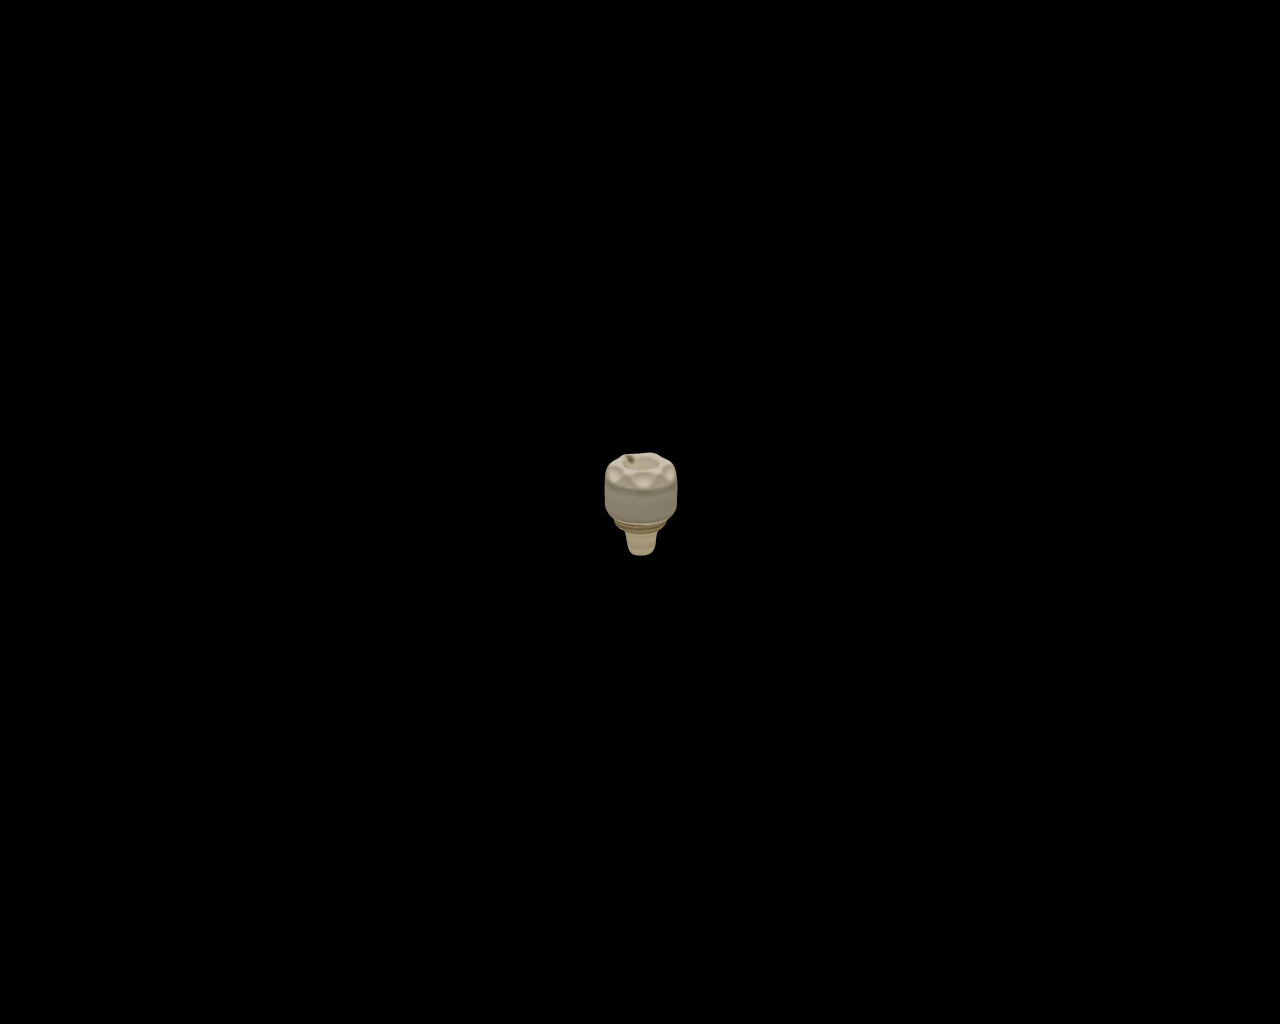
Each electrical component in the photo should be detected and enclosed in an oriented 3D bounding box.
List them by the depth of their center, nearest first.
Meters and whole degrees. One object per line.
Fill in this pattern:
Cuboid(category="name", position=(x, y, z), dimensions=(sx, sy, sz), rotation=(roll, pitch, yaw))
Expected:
Cuboid(category="electrical component", position=(0.001, -0.003, 0.650), dimensions=(0.043, 0.062, 0.043), rotation=(0, 24, 0))
